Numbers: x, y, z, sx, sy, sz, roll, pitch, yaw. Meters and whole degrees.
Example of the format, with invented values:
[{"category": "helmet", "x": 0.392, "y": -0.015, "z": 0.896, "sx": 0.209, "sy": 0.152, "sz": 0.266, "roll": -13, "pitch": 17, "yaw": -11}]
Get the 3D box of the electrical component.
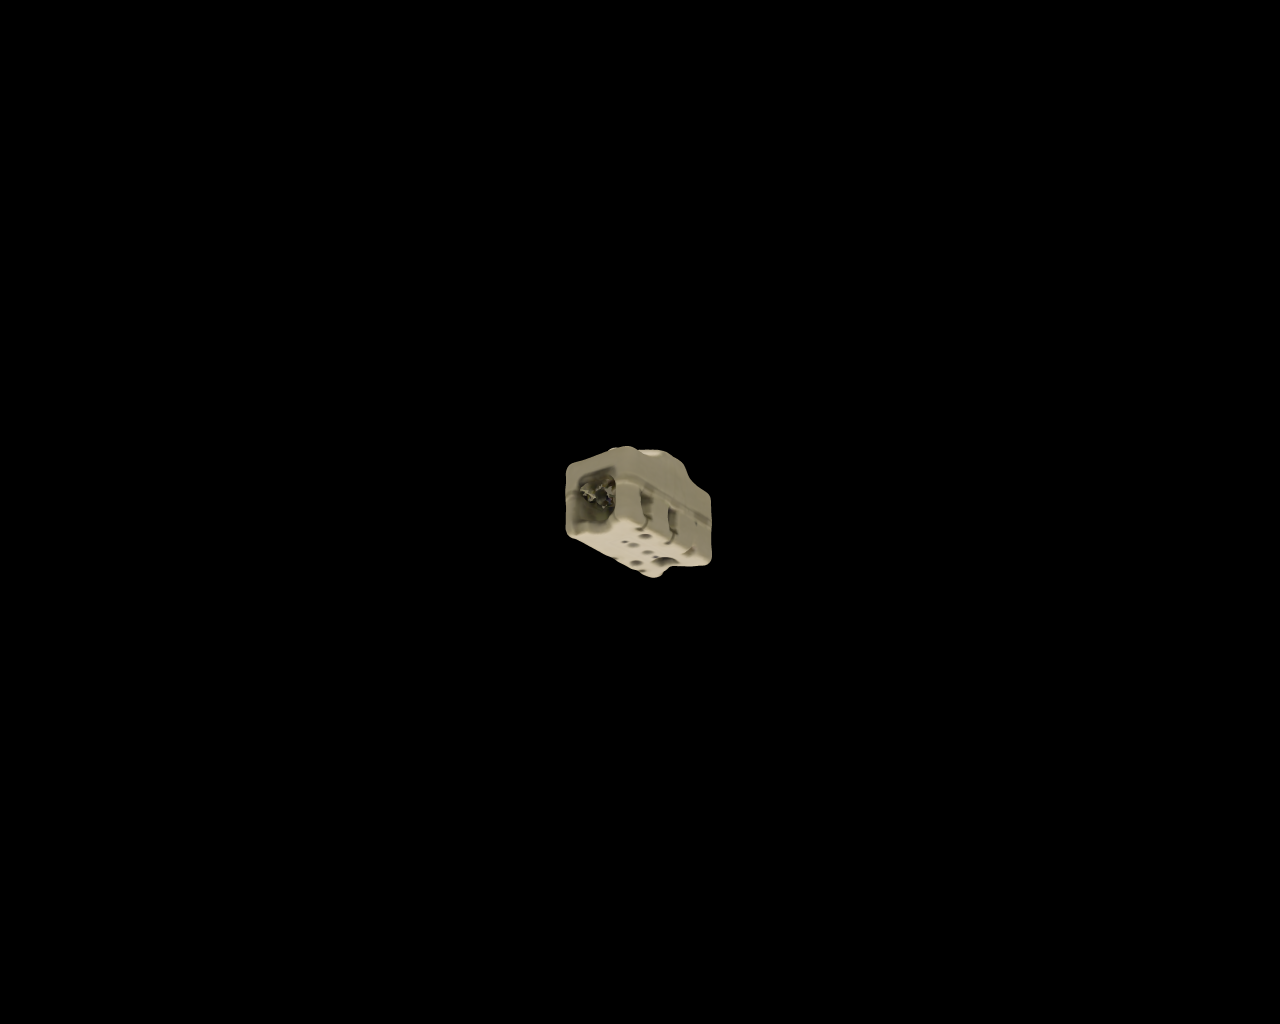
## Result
[{"category": "electrical component", "x": 0.001, "y": -0.003, "z": 0.650, "sx": 0.050, "sy": 0.056, "sz": 0.089, "roll": -17, "pitch": -29, "yaw": 33}]
